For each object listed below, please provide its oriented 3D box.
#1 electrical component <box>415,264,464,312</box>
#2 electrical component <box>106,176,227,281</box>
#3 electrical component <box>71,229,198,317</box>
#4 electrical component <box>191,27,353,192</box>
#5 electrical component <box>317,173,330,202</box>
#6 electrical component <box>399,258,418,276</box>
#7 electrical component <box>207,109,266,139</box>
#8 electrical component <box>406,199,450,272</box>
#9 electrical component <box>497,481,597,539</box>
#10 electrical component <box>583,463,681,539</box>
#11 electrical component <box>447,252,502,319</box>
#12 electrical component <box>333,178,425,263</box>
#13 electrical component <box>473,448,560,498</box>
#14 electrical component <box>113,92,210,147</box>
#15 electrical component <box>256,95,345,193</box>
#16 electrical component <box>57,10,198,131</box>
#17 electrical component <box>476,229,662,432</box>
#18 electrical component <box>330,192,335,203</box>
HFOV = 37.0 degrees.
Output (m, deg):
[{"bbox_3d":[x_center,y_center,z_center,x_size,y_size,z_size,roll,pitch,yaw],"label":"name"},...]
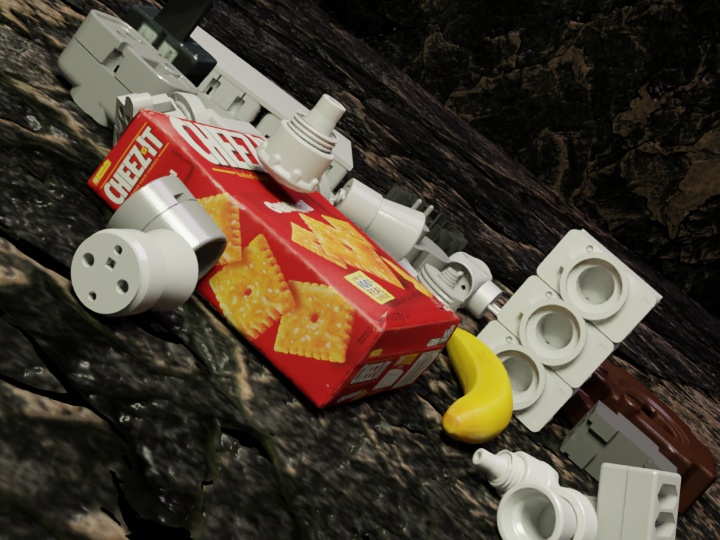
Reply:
[{"bbox_3d":[0.044,0.031,0.791,0.043,0.081,0.043,36,14,-11],"label":"electrical component"},{"bbox_3d":[-0.110,-0.018,0.617,0.047,0.055,0.055,46,15,12],"label":"electrical component"},{"bbox_3d":[-0.116,0.001,0.558,0.045,0.045,0.055,43,15,14],"label":"electrical component"},{"bbox_3d":[-0.100,-0.140,1.000,0.186,0.060,0.105,36,15,-13],"label":"electrical component"},{"bbox_3d":[-0.058,-0.061,0.859,0.055,0.048,0.066,-10,51,-37],"label":"electrical component"},{"bbox_3d":[0.000,0.000,0.844,0.100,0.048,0.099,22,22,-50],"label":"electrical component"},{"bbox_3d":[-0.118,-0.105,0.873,0.077,0.047,0.066,43,15,13],"label":"electrical component"},{"bbox_3d":[0.039,-0.034,0.993,0.138,0.073,0.052,23,22,-48],"label":"electrical component"},{"bbox_3d":[0.117,0.156,0.668,0.055,0.045,0.045,22,22,-51],"label":"electrical component"},{"bbox_3d":[0.162,0.168,0.702,0.076,0.083,0.047,2,-11,36],"label":"electrical component"},{"bbox_3d":[0.115,0.022,1.075,0.079,0.043,0.077,42,15,13],"label":"electrical component"},{"bbox_3d":[0.010,-0.039,0.806,0.065,0.044,0.044,30,16,-14],"label":"electrical component"},{"bbox_3d":[0.101,0.136,0.712,0.061,0.035,0.035,31,16,-22],"label":"electrical component"},{"bbox_3d":[-0.140,-0.099,0.760,0.055,0.066,0.048,-18,51,-33],"label":"electrical component"},{"bbox_3d":[-0.034,-0.085,0.702,0.048,0.062,0.048,35,15,-11],"label":"electrical component"},{"bbox_3d":[-0.178,-0.142,0.811,0.095,0.059,0.054,43,15,16],"label":"electrical component"},{"bbox_3d":[0.166,0.050,0.899,0.089,0.150,0.062,43,14,14],"label":"electrical component"},{"bbox_3d":[-0.042,-0.054,0.918,0.043,0.043,0.062,23,20,-48],"label":"electrical component"}]
